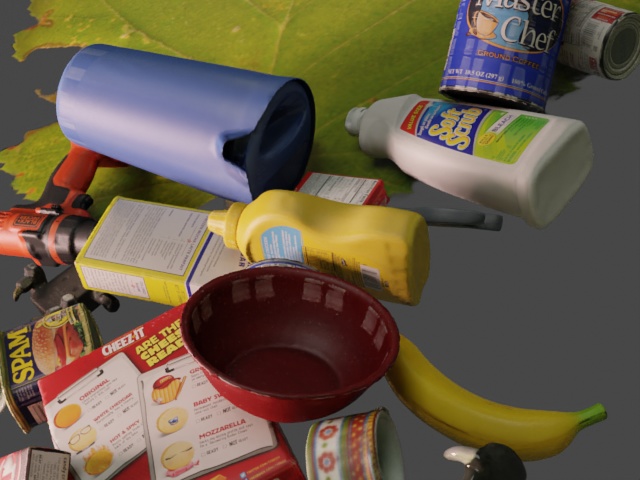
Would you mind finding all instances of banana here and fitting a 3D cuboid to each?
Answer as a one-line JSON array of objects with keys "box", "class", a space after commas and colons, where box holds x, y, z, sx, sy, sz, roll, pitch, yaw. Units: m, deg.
[{"box": [0.108, 0.120, 0.792, 0.198, 0.037, 0.069, 19, 38, 37], "class": "banana"}]

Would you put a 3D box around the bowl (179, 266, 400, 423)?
[{"box": [-0.024, 0.085, 0.789, 0.162, 0.055, 0.162, 5, 32, -4], "class": "bowl"}]

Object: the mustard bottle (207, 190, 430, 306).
[{"box": [-0.006, 0.001, 0.900, 0.192, 0.096, 0.058, 11, 58, 18], "class": "mustard bottle"}]

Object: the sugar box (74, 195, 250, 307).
[{"box": [-0.125, 0.016, 0.983, 0.176, 0.048, 0.093, 12, 50, 14], "class": "sugar box"}]

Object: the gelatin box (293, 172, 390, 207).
[{"box": [0.010, -0.027, 1.002, 0.089, 0.030, 0.073, 9, 49, 33], "class": "gelatin box"}]

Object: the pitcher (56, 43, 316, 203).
[{"box": [-0.130, -0.120, 1.065, 0.243, 0.149, 0.145, 17, 63, 22], "class": "pitcher"}]

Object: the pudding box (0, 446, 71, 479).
[{"box": [-0.221, 0.215, 0.787, 0.090, 0.039, 0.113, -28, 56, 51], "class": "pudding box"}]

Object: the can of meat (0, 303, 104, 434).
[{"box": [-0.235, 0.111, 0.949, 0.084, 0.057, 0.102, -21, 40, -6], "class": "can of meat"}]

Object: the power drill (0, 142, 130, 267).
[{"box": [-0.243, -0.050, 1.129, 0.185, 0.057, 0.187, 6, 47, 26], "class": "power drill"}]

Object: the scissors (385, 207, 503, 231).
[{"box": [0.057, -0.022, 0.914, 0.202, 0.096, 0.016, 4, 88, 3], "class": "scissors"}]

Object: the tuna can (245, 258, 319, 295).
[{"box": [-0.032, 0.056, 0.888, 0.086, 0.086, 0.033, -9, 43, 17], "class": "tuna can"}]

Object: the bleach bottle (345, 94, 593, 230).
[{"box": [0.119, -0.085, 0.989, 0.251, 0.068, 0.102, 18, 53, 41], "class": "bleach bottle"}]

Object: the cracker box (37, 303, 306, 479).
[{"box": [-0.116, 0.157, 0.831, 0.164, 0.072, 0.214, -28, 39, -6], "class": "cracker box"}]

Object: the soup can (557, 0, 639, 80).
[{"box": [0.258, -0.201, 1.041, 0.068, 0.068, 0.102, -39, 43, -17], "class": "soup can"}]

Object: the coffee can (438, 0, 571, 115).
[{"box": [0.176, -0.196, 0.998, 0.103, 0.102, 0.140, 14, 92, 36], "class": "coffee can"}]
